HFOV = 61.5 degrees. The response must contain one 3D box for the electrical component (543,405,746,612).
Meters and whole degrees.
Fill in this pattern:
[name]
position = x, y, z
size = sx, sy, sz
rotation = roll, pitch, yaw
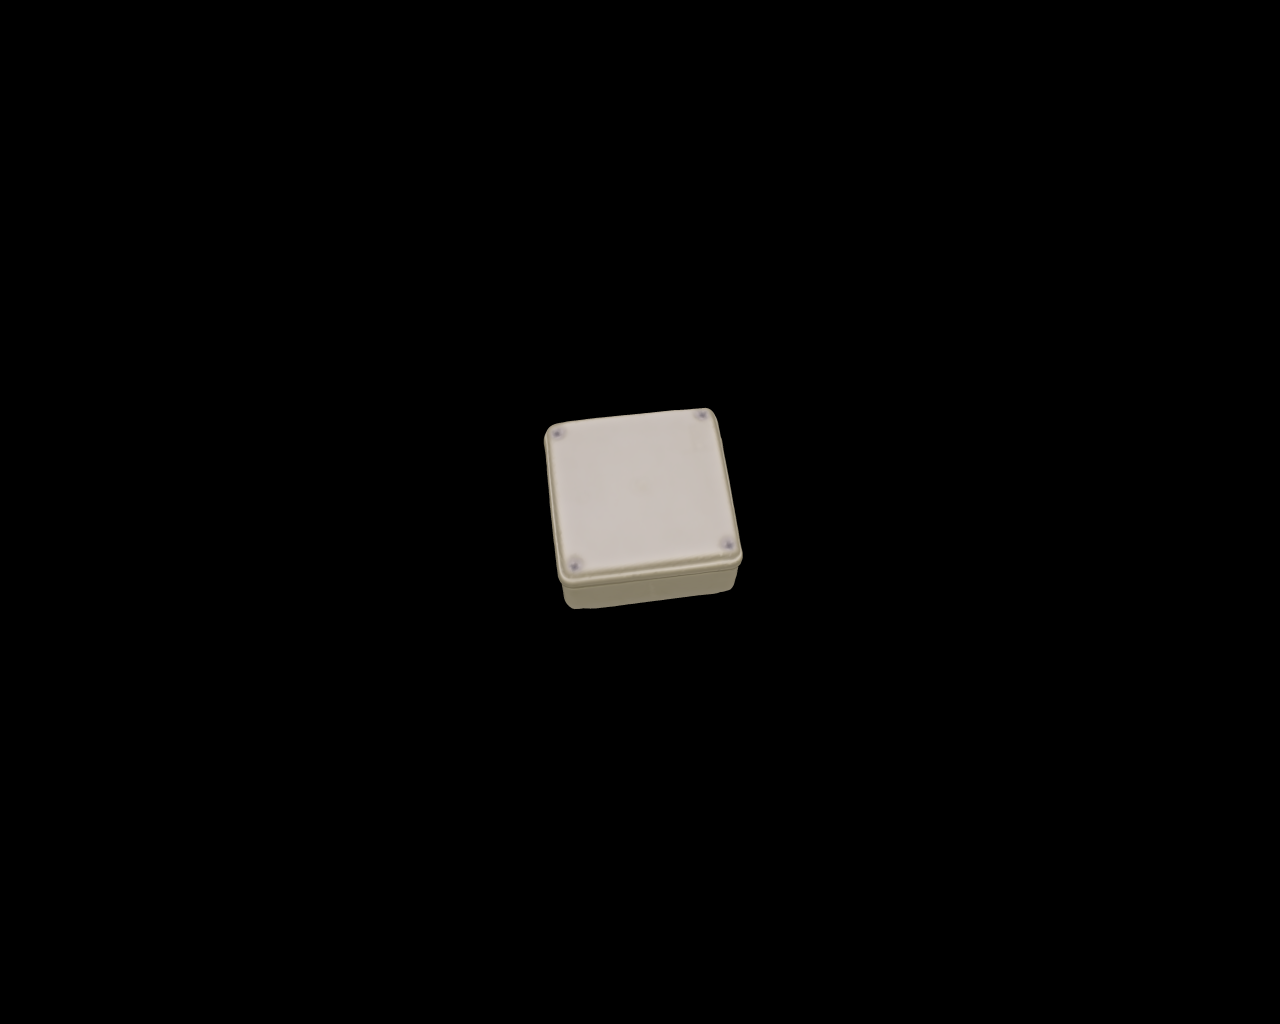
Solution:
[electrical component]
position = 0.001, -0.003, 0.650
size = 0.109, 0.109, 0.056
rotation = -6, -27, -3
